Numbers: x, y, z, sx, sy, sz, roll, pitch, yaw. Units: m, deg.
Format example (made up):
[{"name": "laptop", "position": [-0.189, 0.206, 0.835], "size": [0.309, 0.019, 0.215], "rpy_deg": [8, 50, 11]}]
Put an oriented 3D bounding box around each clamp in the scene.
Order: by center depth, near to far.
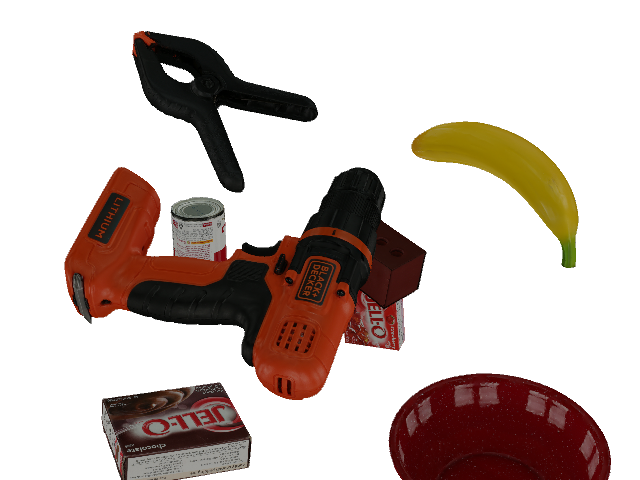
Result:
[{"name": "clamp", "position": [-0.088, -0.129, 0.934], "size": [0.120, 0.171, 0.039], "rpy_deg": [-36, -12, -35]}]

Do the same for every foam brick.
[{"name": "foam brick", "position": [0.058, 0.020, 1.065], "size": [0.052, 0.051, 0.078], "rpy_deg": [-27, 49, -36]}]

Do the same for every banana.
[{"name": "banana", "position": [0.147, -0.057, 0.882], "size": [0.037, 0.070, 0.198], "rpy_deg": [6, 29, -44]}]

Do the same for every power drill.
[{"name": "power drill", "position": [-0.060, 0.006, 0.712], "size": [0.188, 0.184, 0.057], "rpy_deg": [12, -40, 12]}]

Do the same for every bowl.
[{"name": "bowl", "position": [0.131, 0.171, 0.799], "size": [0.162, 0.055, 0.162], "rpy_deg": [-1, 34, 0]}]

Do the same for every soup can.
[{"name": "soup can", "position": [-0.151, 0.005, 1.325], "size": [0.068, 0.102, 0.068], "rpy_deg": [0, 25, 0]}]

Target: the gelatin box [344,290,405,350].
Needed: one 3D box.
[{"name": "gelatin box", "position": [0.065, 0.090, 1.329], "size": [0.073, 0.089, 0.030], "rpy_deg": [6, 29, 22]}]

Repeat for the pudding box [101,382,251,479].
[{"name": "pudding box", "position": [-0.126, 0.167, 0.927], "size": [0.113, 0.039, 0.090], "rpy_deg": [-7, 26, -21]}]
